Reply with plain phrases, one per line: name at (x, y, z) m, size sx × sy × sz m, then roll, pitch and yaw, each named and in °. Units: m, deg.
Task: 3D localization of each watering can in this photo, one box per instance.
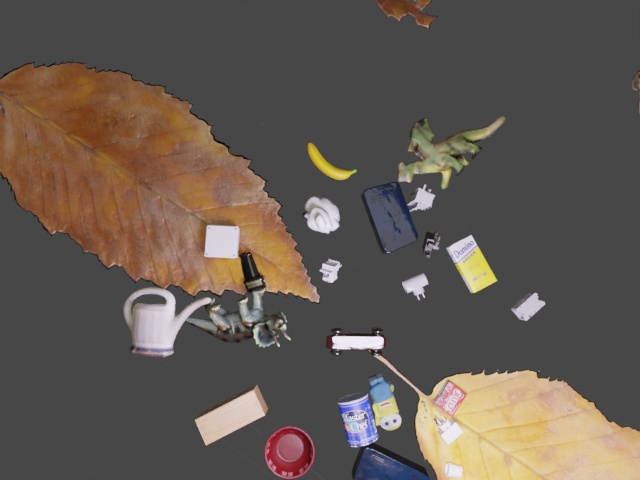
watering can at (-0.505, 0.270, 1.669) m, size 0.347 × 0.104 × 0.225 m, roll 1°, pitch 86°, yaw 24°

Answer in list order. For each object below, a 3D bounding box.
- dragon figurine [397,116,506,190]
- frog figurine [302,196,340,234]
dragon figurine at (0.423, -0.334, 1.779) m, size 0.244 × 0.121 × 0.412 m, roll 40°, pitch 84°, yaw 12°
frog figurine at (0.005, -0.086, 1.714) m, size 0.123 × 0.158 × 0.138 m, roll -35°, pitch 85°, yaw -4°
